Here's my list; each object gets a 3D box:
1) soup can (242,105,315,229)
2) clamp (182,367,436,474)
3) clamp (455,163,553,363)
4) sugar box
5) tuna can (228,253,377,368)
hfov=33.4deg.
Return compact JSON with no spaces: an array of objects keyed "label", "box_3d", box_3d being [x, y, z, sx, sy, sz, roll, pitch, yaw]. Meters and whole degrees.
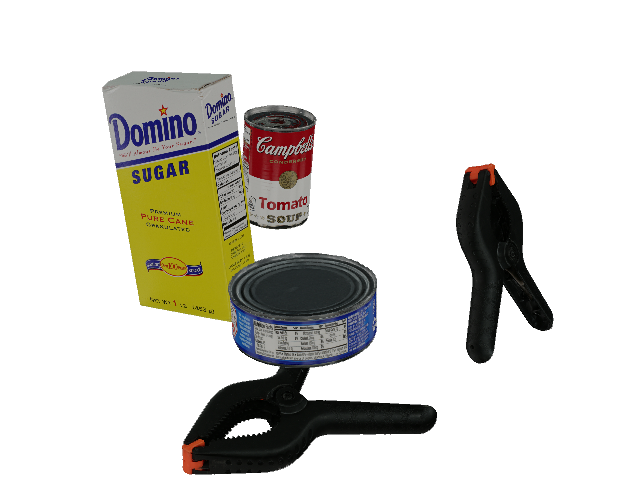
[{"label":"soup can","box_3d":[-0.042,-0.070,1.018,0.068,0.102,0.068,4,25,-2]},{"label":"clamp","box_3d":[-0.018,0.145,0.893,0.209,0.036,0.165,-27,44,-36]},{"label":"clamp","box_3d":[0.151,0.022,0.942,0.039,0.171,0.120,-12,12,39]},{"label":"sugar box","box_3d":[-0.101,-0.033,0.781,0.093,0.176,0.048,6,27,31]},{"label":"tuna can","box_3d":[-0.010,0.039,0.617,0.086,0.034,0.086,-2,23,1]}]
